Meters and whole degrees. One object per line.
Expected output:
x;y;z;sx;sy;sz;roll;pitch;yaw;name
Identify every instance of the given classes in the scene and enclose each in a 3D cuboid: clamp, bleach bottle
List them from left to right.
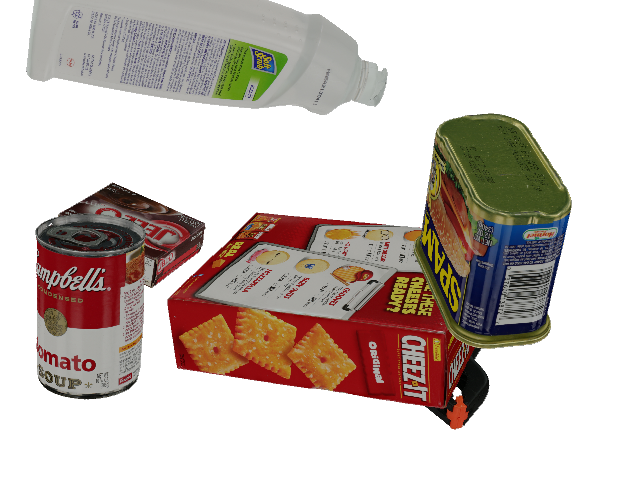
-0.077;-0.136;0.769;0.250;0.068;0.103;13;-37;-11;bleach bottle
0.135;0.125;1.083;0.120;0.039;0.171;-8;34;-10;clamp

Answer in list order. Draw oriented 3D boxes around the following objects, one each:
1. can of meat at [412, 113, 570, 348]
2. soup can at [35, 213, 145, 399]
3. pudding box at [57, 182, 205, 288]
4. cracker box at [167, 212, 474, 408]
0.090;-0.008;0.569;0.057;0.084;0.102;-4;38;-11;can of meat
-0.148;0.041;0.685;0.068;0.102;0.068;5;21;-2;soup can
-0.181;-0.007;1.022;0.114;0.039;0.089;21;29;16;pudding box
0.015;0.048;0.827;0.214;0.072;0.164;6;27;21;cracker box
